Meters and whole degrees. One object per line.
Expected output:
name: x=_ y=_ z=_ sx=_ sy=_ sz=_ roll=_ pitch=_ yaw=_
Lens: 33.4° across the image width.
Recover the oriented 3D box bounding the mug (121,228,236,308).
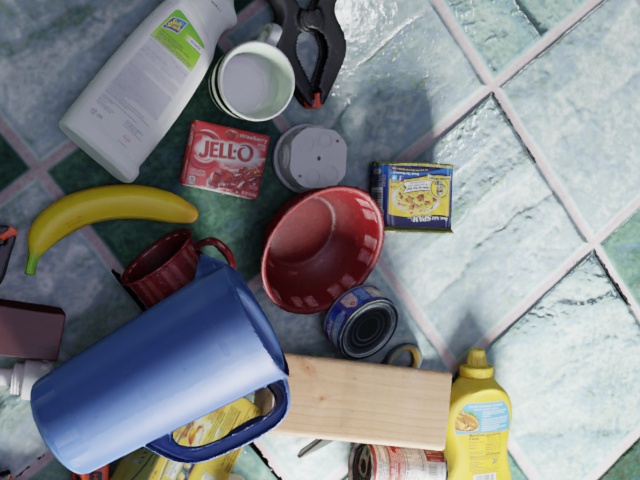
mug: x=-0.144 y=0.041 z=1.151 sx=0.117 sy=0.093 sz=0.081 roll=-31 pitch=111 yaw=13

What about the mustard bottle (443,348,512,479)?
mustard bottle: x=0.190 y=0.229 z=1.308 sx=0.096 sy=0.058 sz=0.191 roll=0 pitch=94 yaw=-24

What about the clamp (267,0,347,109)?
clamp: x=-0.026 y=-0.255 z=1.207 sx=0.164 sy=0.036 sz=0.210 roll=-1 pitch=97 yaw=-24

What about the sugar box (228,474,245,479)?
sugar box: x=-0.109 y=0.357 z=1.175 sx=0.048 sy=0.093 sz=0.176 roll=12 pitch=97 yaw=-22

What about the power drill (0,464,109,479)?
power drill: x=-0.319 y=0.248 z=1.123 sx=0.187 sy=0.057 sz=0.184 roll=0 pitch=94 yaw=-19

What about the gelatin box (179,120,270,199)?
gelatin box: x=-0.107 y=-0.089 z=1.192 sx=0.089 sy=0.030 sz=0.073 roll=12 pitch=89 yaw=-21

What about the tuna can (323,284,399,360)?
tuna can: x=0.049 y=0.097 z=1.240 sx=0.086 sy=0.034 sz=0.086 roll=-19 pitch=128 yaw=-26

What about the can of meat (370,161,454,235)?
can of meat: x=0.108 y=-0.049 z=1.261 sx=0.102 sy=0.058 sz=0.084 roll=1 pitch=91 yaw=-21

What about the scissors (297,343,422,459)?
scissors: x=0.056 y=0.187 z=1.278 sx=0.201 sy=0.016 sz=0.096 roll=-14 pitch=97 yaw=-19

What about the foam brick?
foam brick: x=-0.311 y=0.094 z=1.118 sx=0.078 sy=0.051 sz=0.053 roll=11 pitch=91 yaw=-20

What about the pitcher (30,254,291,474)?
pitcher: x=-0.156 y=0.142 z=1.069 sx=0.243 sy=0.149 sz=0.145 roll=-30 pitch=132 yaw=3

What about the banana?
banana: x=-0.231 y=-0.025 z=1.147 sx=0.197 sy=0.037 sz=0.069 roll=-19 pitch=101 yaw=-18

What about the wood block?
wood block: x=0.035 y=0.182 z=1.215 sx=0.206 sy=0.091 sz=0.090 roll=8 pitch=84 yaw=-15

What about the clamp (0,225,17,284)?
clamp: x=-0.391 y=0.034 z=1.091 sx=0.171 sy=0.039 sz=0.120 roll=-49 pitch=113 yaw=-17

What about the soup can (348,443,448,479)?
soup can: x=0.093 y=0.275 z=1.270 sx=0.102 sy=0.069 sz=0.068 roll=8 pitch=91 yaw=-21

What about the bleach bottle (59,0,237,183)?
bleach bottle: x=-0.164 y=-0.187 z=1.150 sx=0.102 sy=0.068 sz=0.250 roll=43 pitch=77 yaw=-19

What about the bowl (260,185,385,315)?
bowl: x=-0.008 y=0.001 z=1.203 sx=0.161 sy=0.055 sz=0.162 roll=-18 pitch=126 yaw=-26
